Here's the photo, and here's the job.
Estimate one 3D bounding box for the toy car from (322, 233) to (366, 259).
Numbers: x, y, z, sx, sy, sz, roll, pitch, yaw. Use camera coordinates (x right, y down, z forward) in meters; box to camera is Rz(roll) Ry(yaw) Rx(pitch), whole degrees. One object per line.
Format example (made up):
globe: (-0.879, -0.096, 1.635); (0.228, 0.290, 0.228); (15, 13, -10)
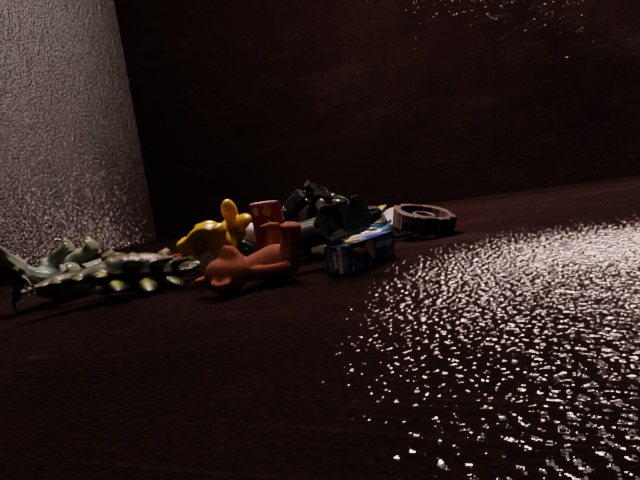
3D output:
toy car: (0.080, 0.019, 1.225); (0.074, 0.056, 0.201); (-5, 6, 33)

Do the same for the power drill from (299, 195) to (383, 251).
power drill: (0.047, -0.041, 1.137); (0.232, 0.086, 0.207); (-17, 3, -9)

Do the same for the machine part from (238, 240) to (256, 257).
machine part: (-0.218, 0.035, 1.433); (0.079, 0.079, 0.243); (-10, 6, -14)

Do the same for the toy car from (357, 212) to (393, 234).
toy car: (0.145, -0.037, 1.493); (0.109, 0.102, 0.161); (-9, 3, 11)

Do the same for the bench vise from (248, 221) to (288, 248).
bench vise: (-0.099, -0.027, 1.562); (0.241, 0.129, 0.223); (-31, -10, -16)

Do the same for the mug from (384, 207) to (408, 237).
mug: (0.241, -0.046, 1.609); (0.110, 0.080, 0.107); (-1, 19, 4)

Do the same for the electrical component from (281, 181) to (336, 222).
electrical component: (-0.036, -0.090, 1.377); (0.115, 0.058, 0.134); (-47, -21, 15)

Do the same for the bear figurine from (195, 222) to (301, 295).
bear figurine: (-0.140, 0.035, 1.049); (0.196, 0.131, 0.120); (-5, 3, -32)

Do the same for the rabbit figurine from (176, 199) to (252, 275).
rabbit figurine: (-0.232, -0.016, 1.266); (0.122, 0.162, 0.173); (35, 21, 11)

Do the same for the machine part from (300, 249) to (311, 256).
machine part: (-0.097, 0.021, 1.406); (0.139, 0.084, 0.039); (-16, -27, -4)

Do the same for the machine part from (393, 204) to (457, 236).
machine part: (0.285, -0.055, 1.482); (0.179, 0.056, 0.179); (6, 15, -2)

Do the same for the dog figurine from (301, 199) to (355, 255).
dog figurine: (0.065, -0.020, 1.384); (0.121, 0.172, 0.190); (-39, -24, 30)

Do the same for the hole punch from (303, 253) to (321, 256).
hole punch: (-0.003, -0.004, 1.477); (0.116, 0.092, 0.142); (1, 6, 42)

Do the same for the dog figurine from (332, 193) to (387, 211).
dog figurine: (0.110, -0.081, 1.675); (0.109, 0.191, 0.219); (-12, 16, 48)

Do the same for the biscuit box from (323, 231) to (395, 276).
biscuit box: (0.087, 0.025, 1.110); (0.059, 0.062, 0.202); (-4, 7, 33)

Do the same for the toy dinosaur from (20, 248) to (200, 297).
toy dinosaur: (-0.436, 0.074, 1.222); (0.471, 0.105, 0.199); (-12, 6, -41)

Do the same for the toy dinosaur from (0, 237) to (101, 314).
toy dinosaur: (-0.629, 0.090, 1.319); (0.192, 0.131, 0.404); (-33, -12, 7)
